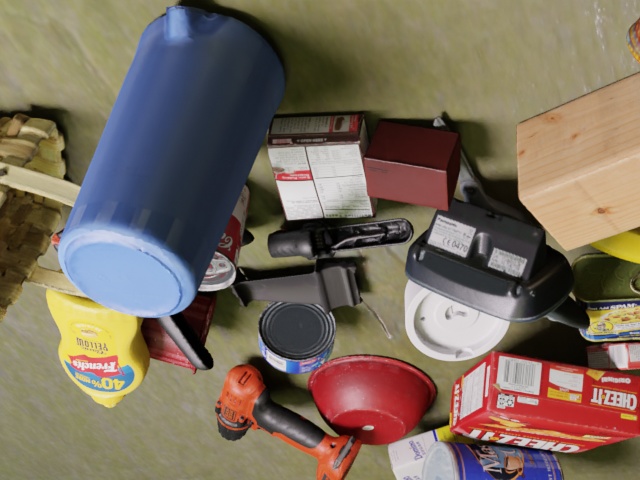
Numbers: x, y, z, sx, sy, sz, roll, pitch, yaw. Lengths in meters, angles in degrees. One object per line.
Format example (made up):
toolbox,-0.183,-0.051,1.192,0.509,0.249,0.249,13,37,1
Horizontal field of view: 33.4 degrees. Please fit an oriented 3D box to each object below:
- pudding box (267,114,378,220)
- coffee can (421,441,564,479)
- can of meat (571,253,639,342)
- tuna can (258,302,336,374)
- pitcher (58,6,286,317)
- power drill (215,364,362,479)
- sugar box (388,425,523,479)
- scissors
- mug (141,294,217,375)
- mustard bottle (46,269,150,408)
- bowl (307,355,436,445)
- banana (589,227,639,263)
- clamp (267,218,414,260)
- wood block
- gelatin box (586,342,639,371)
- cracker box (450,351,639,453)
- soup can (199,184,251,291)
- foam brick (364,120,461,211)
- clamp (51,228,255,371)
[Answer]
pudding box,0.004,-0.066,0.995,0.090,0.039,0.113,-2,144,10
coffee can,0.203,0.295,1.268,0.140,0.103,0.103,7,143,-15
can of meat,0.309,0.059,1.083,0.102,0.057,0.084,-4,143,16
tuna can,-0.026,0.104,1.175,0.086,0.086,0.034,6,143,2
pitcher,-0.116,-0.054,0.864,0.149,0.242,0.145,31,140,-19
power drill,-0.047,0.244,1.332,0.188,0.057,0.184,30,151,8
sugar box,0.180,0.269,1.345,0.176,0.048,0.093,-16,137,6
scissors,0.132,-0.040,1.022,0.096,0.016,0.201,-23,132,34
mug,-0.167,0.098,1.198,0.081,0.093,0.117,15,163,-2
mustard bottle,-0.227,0.113,1.119,0.096,0.058,0.192,11,136,6
bowl,0.061,0.207,1.315,0.162,0.055,0.162,5,142,4
banana,0.312,-0.007,1.019,0.197,0.037,0.070,7,124,-2
clamp,-0.007,0.001,1.019,0.120,0.039,0.172,-1,175,-37
wood block,0.277,-0.078,0.889,0.206,0.090,0.090,-22,134,32
gelatin box,0.337,0.123,1.140,0.073,0.030,0.089,-2,172,-14
cracker box,0.245,0.187,1.189,0.164,0.072,0.214,10,163,-1
soup can,-0.107,-0.011,1.031,0.068,0.102,0.068,5,142,4
foam brick,0.084,-0.068,0.954,0.078,0.051,0.053,12,142,17
clamp,-0.175,0.024,1.110,0.210,0.036,0.165,28,110,4
